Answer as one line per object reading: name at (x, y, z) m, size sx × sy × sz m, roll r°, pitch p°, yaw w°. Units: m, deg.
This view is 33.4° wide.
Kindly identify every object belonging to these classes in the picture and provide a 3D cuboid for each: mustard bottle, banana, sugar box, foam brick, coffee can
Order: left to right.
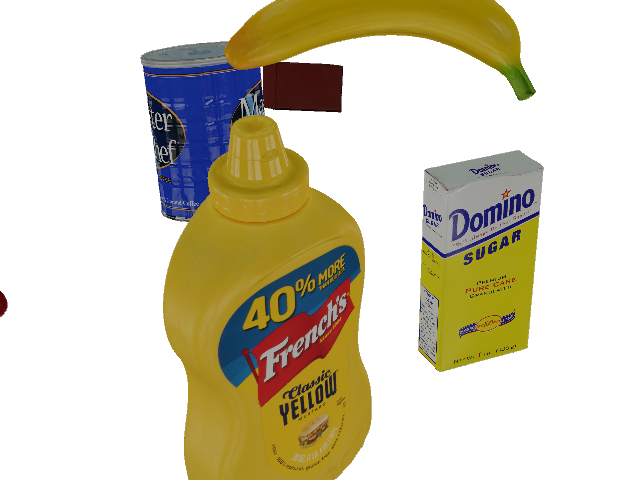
coffee can at (-0.098, -0.098, 0.939) m, size 0.103 × 0.140 × 0.103 m, roll -4°, pitch 18°, yaw 1°
mustard bottle at (-0.022, 0.032, 0.470) m, size 0.096 × 0.192 × 0.058 m, roll -27°, pitch 42°, yaw -30°
foam brick at (-0.020, -0.168, 1.163) m, size 0.078 × 0.051 × 0.053 m, roll 0°, pitch 11°, yaw -17°
banana at (0.041, -0.130, 0.647) m, size 0.197 × 0.069 × 0.037 m, roll 4°, pitch -17°, yaw -12°
sugar box at (0.133, 0.019, 0.897) m, size 0.093 × 0.176 × 0.048 m, roll -13°, pitch 32°, yaw -20°

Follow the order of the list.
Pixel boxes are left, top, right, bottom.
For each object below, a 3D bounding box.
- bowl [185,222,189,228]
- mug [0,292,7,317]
bowl at (-0.059, 0.017, 1.099) m, size 0.162 × 0.055 × 0.162 m, roll 4°, pitch 29°, yaw -3°
mug at (-0.245, 0.078, 0.635) m, size 0.093 × 0.081 × 0.117 m, roll 20°, pitch 24°, yaw 36°
